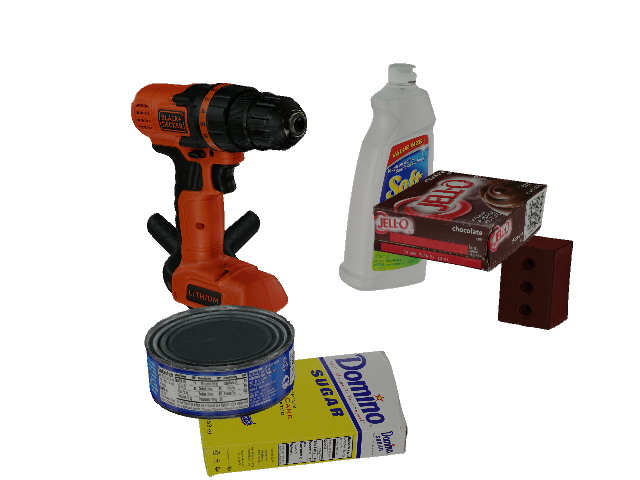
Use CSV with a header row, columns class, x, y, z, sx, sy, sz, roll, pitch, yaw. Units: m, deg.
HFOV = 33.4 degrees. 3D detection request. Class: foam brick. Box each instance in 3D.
class,x,y,z,sx,sy,sz,roll,pitch,yaw
foam brick,0.200,0.038,0.995,0.053,0.078,0.051,9,16,31

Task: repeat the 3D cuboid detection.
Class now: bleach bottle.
class,x,y,z,sx,sy,sz,roll,pitch,yaw
bleach bottle,0.078,-0.073,1.207,0.102,0.251,0.068,-7,21,-24

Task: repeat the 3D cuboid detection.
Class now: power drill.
class,x,y,z,sx,sy,sz,roll,pitch,yaw
power drill,-0.073,-0.033,0.851,0.057,0.188,0.185,-20,23,-40

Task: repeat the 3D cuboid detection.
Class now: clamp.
class,x,y,z,sx,sy,sz,roll,pitch,yaw
clamp,-0.111,0.016,1.098,0.120,0.039,0.171,-11,36,-8

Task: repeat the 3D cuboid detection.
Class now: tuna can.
class,x,y,z,sx,sy,sz,roll,pitch,yaw
tuna can,-0.057,0.069,0.614,0.086,0.034,0.086,-2,19,0

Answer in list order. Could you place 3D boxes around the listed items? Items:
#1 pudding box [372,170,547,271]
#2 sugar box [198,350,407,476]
class,x,y,z,sx,sy,sz,roll,pitch,yaw
pudding box,0.102,-0.017,0.769,0.090,0.039,0.113,11,20,29
sugar box,-0.019,0.150,0.940,0.176,0.048,0.093,-8,43,-6
